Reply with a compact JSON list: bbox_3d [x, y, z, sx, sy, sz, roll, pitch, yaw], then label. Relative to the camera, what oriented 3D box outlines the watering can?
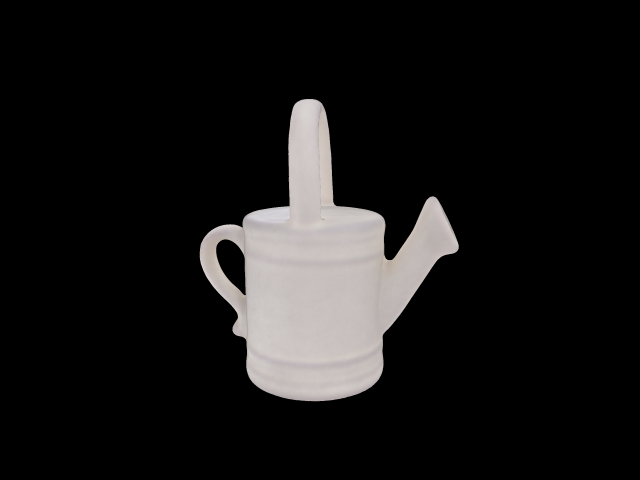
[{"bbox_3d":[0.004,0.001,0.402,0.173,0.194,0.100,-3,11,-13],"label":"watering can"}]
